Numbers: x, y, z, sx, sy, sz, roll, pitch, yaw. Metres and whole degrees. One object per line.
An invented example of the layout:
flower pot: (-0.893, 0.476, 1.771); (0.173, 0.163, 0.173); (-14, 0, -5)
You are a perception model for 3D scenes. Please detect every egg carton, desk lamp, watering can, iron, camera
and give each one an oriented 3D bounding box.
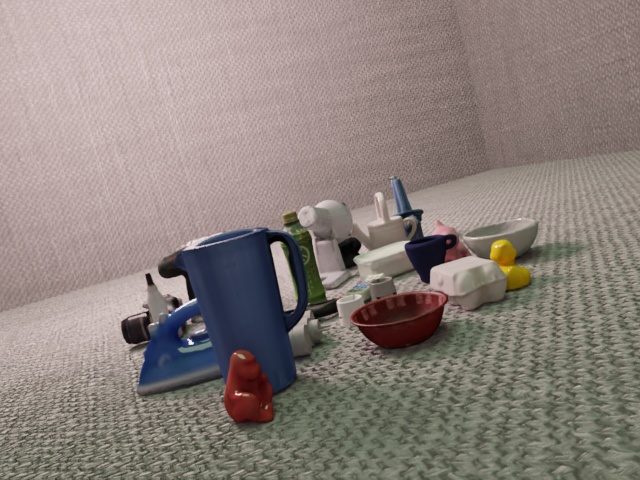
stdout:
egg carton: (0.265, 0.076, 1.039); (0.107, 0.069, 0.150); (-16, 7, -12)
desk lamp: (0.014, 0.005, 1.506); (0.117, 0.213, 0.204); (-11, 8, 24)
watering can: (0.173, -0.033, 1.570); (0.173, 0.194, 0.100); (-17, 8, -21)
iron: (-0.208, 0.165, 1.004); (0.259, 0.141, 0.118); (-17, 8, -17)
camera: (-0.396, 0.188, 1.362); (0.137, 0.101, 0.143); (-15, 7, -6)

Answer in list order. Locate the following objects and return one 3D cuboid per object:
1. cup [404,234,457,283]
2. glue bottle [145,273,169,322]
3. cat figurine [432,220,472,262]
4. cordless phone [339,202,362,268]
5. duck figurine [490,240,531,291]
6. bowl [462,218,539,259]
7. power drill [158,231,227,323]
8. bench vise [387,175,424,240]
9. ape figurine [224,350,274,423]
cup: (0.249, 0.040, 1.248); (0.118, 0.095, 0.091); (-16, 7, -9)
glue bottle: (-0.351, 0.153, 1.245); (0.037, 0.173, 0.078); (-17, 8, -22)
cat figurine: (0.298, 0.005, 1.329); (0.067, 0.118, 0.128); (-10, 8, 30)
cordless phone: (0.048, -0.009, 1.662); (0.093, 0.185, 0.148); (-9, 9, 37)
duck figurine: (0.346, 0.043, 1.069); (0.077, 0.086, 0.104); (-14, 7, 6)
bowl: (0.406, 0.007, 1.275); (0.167, 0.075, 0.167); (-14, 7, 2)
power drill: (-0.294, 0.095, 1.440); (0.229, 0.208, 0.076); (-11, 8, 23)
bench vise: (0.261, -0.085, 1.691); (0.122, 0.220, 0.207); (-17, 8, -18)
ape figurine: (-0.097, 0.192, 0.766); (0.076, 0.092, 0.078); (-10, 9, 33)
